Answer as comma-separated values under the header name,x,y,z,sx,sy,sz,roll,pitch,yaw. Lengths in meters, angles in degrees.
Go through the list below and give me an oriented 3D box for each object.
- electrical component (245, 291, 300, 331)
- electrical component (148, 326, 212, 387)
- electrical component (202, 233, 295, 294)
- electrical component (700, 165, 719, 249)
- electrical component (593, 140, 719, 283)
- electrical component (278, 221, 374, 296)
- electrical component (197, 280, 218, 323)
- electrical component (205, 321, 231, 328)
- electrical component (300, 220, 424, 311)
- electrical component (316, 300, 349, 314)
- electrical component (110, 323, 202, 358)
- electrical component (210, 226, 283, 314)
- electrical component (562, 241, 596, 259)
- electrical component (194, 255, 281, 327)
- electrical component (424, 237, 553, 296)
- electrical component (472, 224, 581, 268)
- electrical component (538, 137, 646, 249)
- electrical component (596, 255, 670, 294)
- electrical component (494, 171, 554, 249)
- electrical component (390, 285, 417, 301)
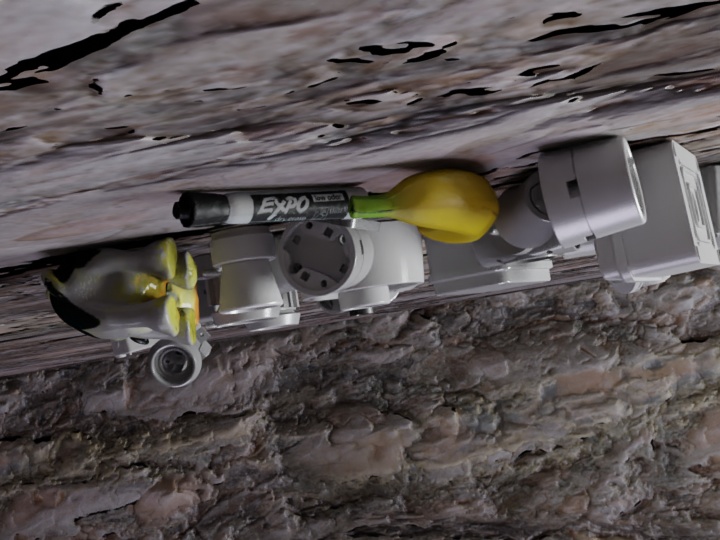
name,x,y,z,sx,sy,sz,roll,pitch,yaw
electrical component,-0.092,0.031,1.095,0.078,0.057,0.058,-10,175,16
electrical component,-0.167,0.079,0.986,0.066,0.048,0.055,-38,-169,7
electrical component,-0.079,-0.002,0.803,0.079,0.043,0.077,-4,173,-40
electrical component,0.271,-0.049,0.807,0.096,0.061,0.062,2,172,-23
electrical component,0.185,-0.034,0.679,0.057,0.078,0.113,-14,174,24
electrical component,-0.021,-0.011,0.728,0.055,0.055,0.047,-10,179,19
electrical component,-0.162,0.024,0.937,0.083,0.047,0.076,-11,175,25
electrical component,-0.115,0.025,1.012,0.080,0.051,0.080,-9,176,-1
electrical component,0.000,0.000,0.859,0.108,0.060,0.108,-9,176,-1
electrical component,-0.012,0.012,1.042,0.047,0.055,0.055,-9,177,-45
electrical component,-0.207,0.047,1.100,0.096,0.061,0.062,-16,179,-26
electrical component,-0.079,0.000,0.741,0.045,0.055,0.045,-9,176,-1
electrical component,0.210,-0.034,0.959,0.078,0.040,0.040,-10,175,13
electrical component,-0.096,0.015,0.883,0.078,0.057,0.058,-6,175,-34
electrical component,0.115,-0.012,0.951,0.078,0.057,0.113,-11,175,31
electrical component,0.123,-0.029,0.828,0.077,0.044,0.079,-11,175,25
electrical component,0.130,-0.044,0.599,0.047,0.055,0.055,-14,174,20
electrical component,0.229,-0.024,0.889,0.051,0.080,0.080,-13,176,-10
electrical component,0.114,-0.041,0.691,0.044,0.044,0.065,-8,171,-8
electrical component,0.025,0.008,1.107,0.066,0.048,0.055,-7,167,-22
